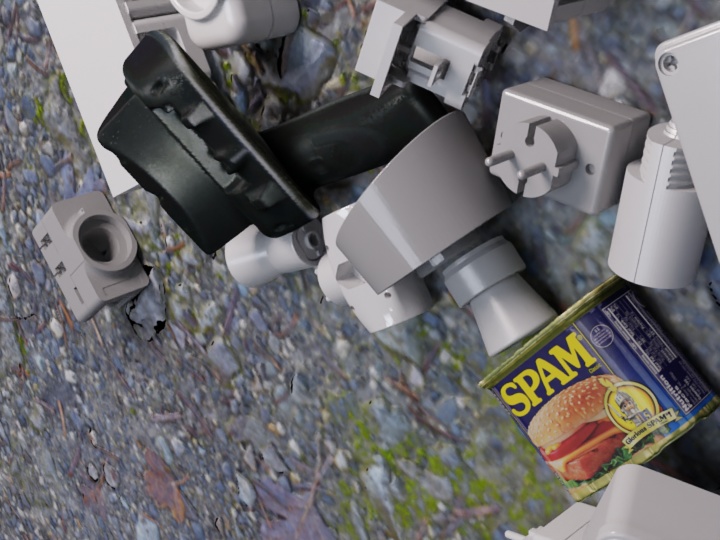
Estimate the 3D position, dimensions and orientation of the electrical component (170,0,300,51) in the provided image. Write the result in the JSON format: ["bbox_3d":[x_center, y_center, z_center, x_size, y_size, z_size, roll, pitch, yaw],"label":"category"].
[{"bbox_3d":[-0.083,-0.187,0.664,0.054,0.059,0.095,2,108,44],"label":"electrical component"}]

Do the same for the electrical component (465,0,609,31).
[{"bbox_3d":[0.045,-0.202,0.532,0.186,0.060,0.105,31,126,32],"label":"electrical component"}]

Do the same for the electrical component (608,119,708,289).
[{"bbox_3d":[0.148,-0.037,0.514,0.043,0.043,0.081,26,123,35],"label":"electrical component"}]

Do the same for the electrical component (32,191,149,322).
[{"bbox_3d":[-0.219,-0.013,0.878,0.056,0.050,0.089,-36,81,47],"label":"electrical component"}]

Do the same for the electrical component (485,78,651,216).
[{"bbox_3d":[0.093,-0.058,0.534,0.066,0.077,0.047,28,125,34],"label":"electrical component"}]

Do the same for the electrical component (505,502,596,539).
[{"bbox_3d":[0.117,0.173,0.630,0.077,0.047,0.065,10,113,44],"label":"electrical component"}]

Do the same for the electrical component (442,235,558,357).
[{"bbox_3d":[0.078,0.014,0.603,0.045,0.045,0.055,-41,77,46],"label":"electrical component"}]

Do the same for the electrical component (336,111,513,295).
[{"bbox_3d":[0.033,-0.033,0.591,0.099,0.099,0.064,-36,87,46],"label":"electrical component"}]

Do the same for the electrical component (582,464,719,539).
[{"bbox_3d":[0.166,0.156,0.531,0.113,0.057,0.078,20,134,9],"label":"electrical component"}]

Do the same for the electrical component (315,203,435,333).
[{"bbox_3d":[0.000,0.000,0.674,0.079,0.043,0.077,-23,91,47],"label":"electrical component"}]

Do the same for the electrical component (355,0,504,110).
[{"bbox_3d":[0.039,-0.118,0.569,0.064,0.081,0.042,26,127,7],"label":"electrical component"}]

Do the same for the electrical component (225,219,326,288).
[{"bbox_3d":[-0.054,-0.014,0.723,0.065,0.044,0.044,-13,98,42],"label":"electrical component"}]

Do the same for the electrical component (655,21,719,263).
[{"bbox_3d":[0.194,-0.062,0.448,0.109,0.056,0.108,-15,96,47],"label":"electrical component"}]

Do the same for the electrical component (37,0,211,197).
[{"bbox_3d":[-0.153,-0.139,0.752,0.089,0.062,0.150,-17,94,47],"label":"electrical component"}]
